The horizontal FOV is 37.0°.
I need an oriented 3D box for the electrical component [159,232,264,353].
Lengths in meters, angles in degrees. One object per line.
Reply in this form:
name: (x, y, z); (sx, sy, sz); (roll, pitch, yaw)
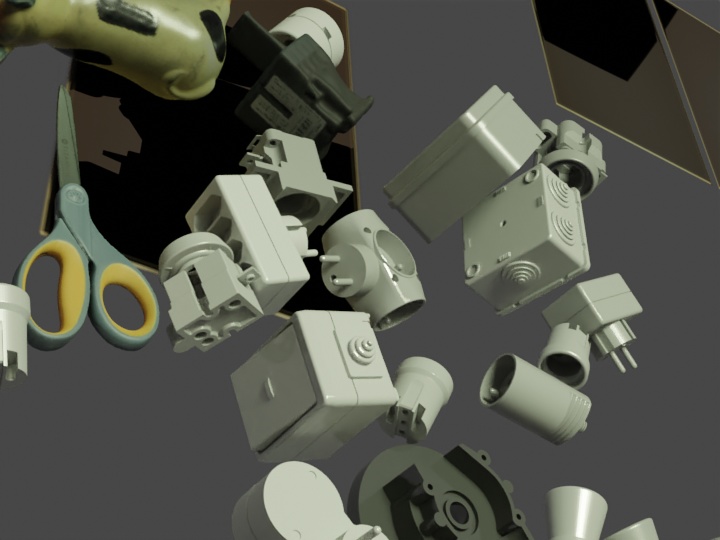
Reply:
electrical component: (-0.094, 0.011, 0.655); (0.055, 0.066, 0.048); (62, 6, 31)

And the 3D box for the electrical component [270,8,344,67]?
electrical component: (-0.048, -0.175, 0.858); (0.055, 0.055, 0.047); (45, 43, -1)

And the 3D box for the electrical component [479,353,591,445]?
electrical component: (0.132, 0.098, 0.786); (0.081, 0.043, 0.043); (30, 42, -18)

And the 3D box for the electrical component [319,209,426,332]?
electrical component: (0.000, 0.000, 0.748); (0.079, 0.044, 0.077); (0, 56, -57)

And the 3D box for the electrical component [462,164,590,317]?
electrical component: (0.127, -0.025, 0.847); (0.048, 0.100, 0.099); (36, 38, -31)

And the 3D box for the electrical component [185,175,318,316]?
electrical component: (-0.061, -0.017, 0.713); (0.076, 0.047, 0.083); (-6, 61, -44)

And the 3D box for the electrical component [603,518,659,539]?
electrical component: (0.196, 0.207, 0.747); (0.045, 0.045, 0.055); (-5, 60, -44)

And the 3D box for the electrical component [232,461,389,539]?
electrical component: (-0.004, 0.163, 0.586); (0.138, 0.074, 0.052); (52, 39, 8)

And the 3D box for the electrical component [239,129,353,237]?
electrical component: (-0.052, -0.064, 0.766); (0.081, 0.042, 0.063); (13, 48, -35)

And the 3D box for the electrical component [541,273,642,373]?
electrical component: (0.201, 0.050, 0.886); (0.066, 0.047, 0.076); (-11, 64, -46)

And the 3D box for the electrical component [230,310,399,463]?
electrical component: (-0.027, 0.066, 0.632); (0.061, 0.096, 0.061); (4, 55, -38)

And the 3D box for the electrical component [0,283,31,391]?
electrical component: (-0.192, 0.036, 0.559); (0.040, 0.040, 0.046); (10, 56, -36)

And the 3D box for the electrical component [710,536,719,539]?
electrical component: (0.272, 0.215, 0.744); (0.052, 0.074, 0.138); (68, 18, 7)

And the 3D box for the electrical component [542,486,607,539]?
electrical component: (0.143, 0.184, 0.723); (0.044, 0.044, 0.065); (31, 46, -17)

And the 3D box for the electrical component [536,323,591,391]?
electrical component: (0.161, 0.068, 0.843); (0.040, 0.040, 0.046); (41, 33, -6)

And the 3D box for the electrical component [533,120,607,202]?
electrical component: (0.193, -0.097, 0.999); (0.078, 0.058, 0.057); (34, 38, -14)

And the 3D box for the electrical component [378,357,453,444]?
electrical component: (0.036, 0.087, 0.716); (0.040, 0.040, 0.046); (40, 44, -7)

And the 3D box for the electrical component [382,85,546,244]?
electrical component: (0.080, -0.083, 0.843); (0.057, 0.113, 0.078); (47, 39, -3)
